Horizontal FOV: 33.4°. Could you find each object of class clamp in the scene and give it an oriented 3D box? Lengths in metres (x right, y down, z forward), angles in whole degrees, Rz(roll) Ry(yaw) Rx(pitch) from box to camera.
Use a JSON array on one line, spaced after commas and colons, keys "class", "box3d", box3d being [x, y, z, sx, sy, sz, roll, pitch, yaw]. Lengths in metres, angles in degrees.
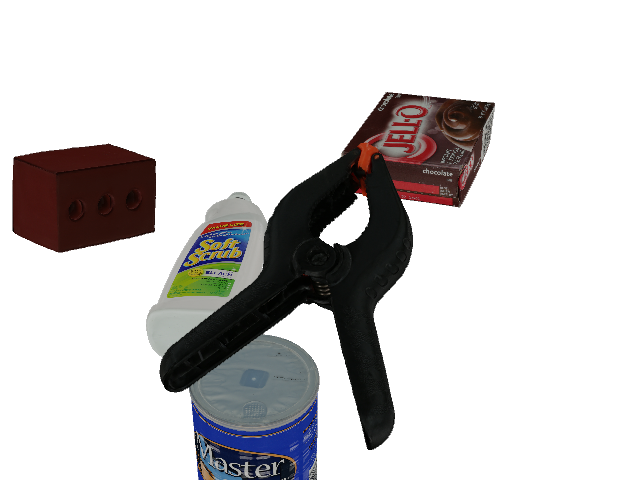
[{"class": "clamp", "box3d": [0.008, 0.026, 0.548, 0.120, 0.171, 0.039, 24, -26, 16]}]

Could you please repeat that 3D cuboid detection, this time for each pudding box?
[{"class": "pudding box", "box3d": [0.075, -0.071, 0.803, 0.090, 0.039, 0.113, 9, 32, 18]}]

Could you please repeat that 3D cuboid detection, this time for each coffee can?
[{"class": "coffee can", "box3d": [-0.053, 0.162, 0.875, 0.103, 0.140, 0.103, 0, 37, 0]}]

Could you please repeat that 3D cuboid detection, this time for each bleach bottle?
[{"class": "bleach bottle", "box3d": [-0.115, 0.025, 1.172, 0.102, 0.068, 0.250, 0, 35, 5]}]

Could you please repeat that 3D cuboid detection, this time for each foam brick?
[{"class": "foam brick", "box3d": [-0.154, -0.029, 0.695, 0.051, 0.053, 0.078, 21, 25, 40]}]
